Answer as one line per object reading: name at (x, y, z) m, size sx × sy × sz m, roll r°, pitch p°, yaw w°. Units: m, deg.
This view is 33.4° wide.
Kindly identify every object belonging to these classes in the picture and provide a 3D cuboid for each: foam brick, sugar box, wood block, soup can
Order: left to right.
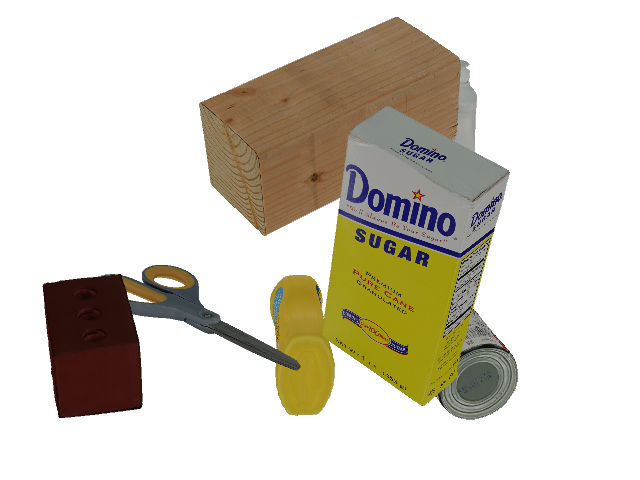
foam brick at (-0.145, 0.066, 0.673) m, size 0.053 × 0.051 × 0.078 m, roll -6°, pitch 34°, yaw -17°
wood block at (0.012, -0.101, 0.911) m, size 0.205 × 0.091 × 0.090 m, roll -28°, pitch 49°, yaw -24°
sugar box at (0.054, 0.013, 0.670) m, size 0.093 × 0.176 × 0.048 m, roll 32°, pitch 49°, yaw 27°
soup can at (0.108, 0.088, 0.858) m, size 0.068 × 0.068 × 0.102 m, roll 0°, pitch 25°, yaw -18°

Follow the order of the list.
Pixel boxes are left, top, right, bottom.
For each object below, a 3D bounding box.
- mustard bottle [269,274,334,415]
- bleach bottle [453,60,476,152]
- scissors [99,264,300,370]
mustard bottle at (-0.023, 0.091, 1.117) m, size 0.058 × 0.096 × 0.191 m, roll -2°, pitch 27°, yaw -5°
bleach bottle at (0.138, -0.072, 1.183) m, size 0.068 × 0.251 × 0.102 m, roll 0°, pitch 25°, yaw -10°
scissors at (-0.091, 0.058, 0.889) m, size 0.202 × 0.016 × 0.096 m, roll 16°, pitch 23°, yaw 18°
